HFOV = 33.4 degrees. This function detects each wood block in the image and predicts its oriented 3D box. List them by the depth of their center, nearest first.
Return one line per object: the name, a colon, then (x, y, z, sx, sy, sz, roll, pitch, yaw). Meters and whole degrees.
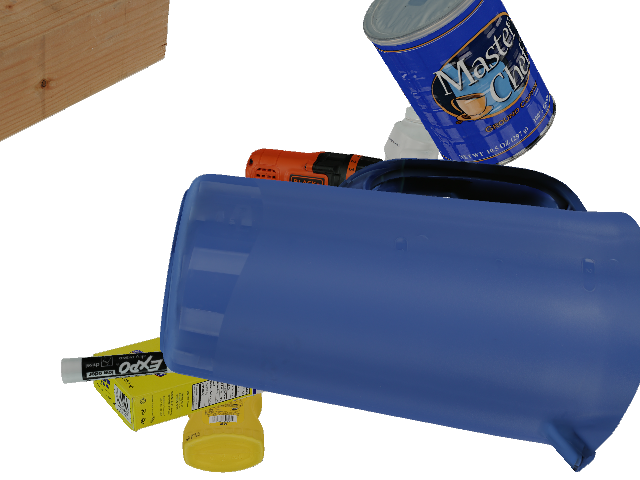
wood block: (-0.232, -0.177, 0.925, 0.090, 0.091, 0.205, 30, 42, 21)

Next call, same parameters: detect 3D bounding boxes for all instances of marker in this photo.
marker: (-0.136, 0.094, 0.816, 0.121, 0.020, 0.020, -5, 0, -6)

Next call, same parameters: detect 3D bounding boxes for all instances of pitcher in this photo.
pitcher: (0.043, 0.025, 0.581, 0.242, 0.145, 0.149, 9, 8, -3)

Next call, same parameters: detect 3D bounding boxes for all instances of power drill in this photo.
power drill: (0.017, 0.007, 1.021, 0.185, 0.188, 0.057, 9, 20, 16)

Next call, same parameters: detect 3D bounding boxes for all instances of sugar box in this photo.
sugar box: (-0.127, 0.128, 1.065, 0.175, 0.048, 0.093, -16, 32, -31)

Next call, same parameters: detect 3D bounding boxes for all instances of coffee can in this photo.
coffee can: (0.111, -0.139, 0.844, 0.103, 0.102, 0.140, 0, -42, 43)

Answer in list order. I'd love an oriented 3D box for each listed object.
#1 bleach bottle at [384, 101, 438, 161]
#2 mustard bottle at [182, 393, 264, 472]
bleach bottle: (0.101, -0.034, 1.229, 0.068, 0.251, 0.103, -2, 22, -23)
mustard bottle: (-0.121, 0.209, 1.332, 0.096, 0.058, 0.191, -3, 26, -4)
